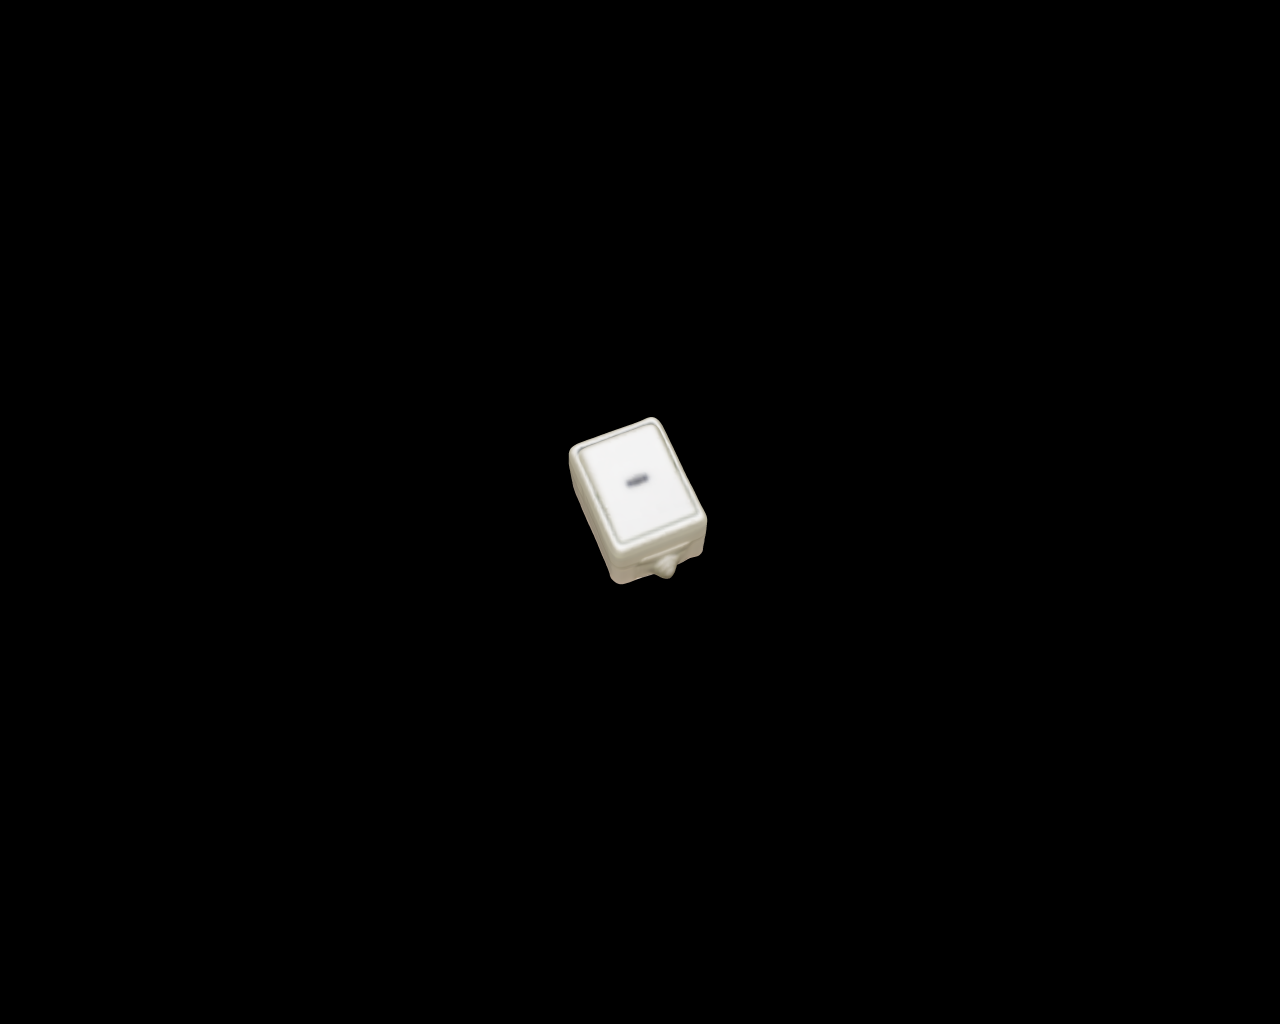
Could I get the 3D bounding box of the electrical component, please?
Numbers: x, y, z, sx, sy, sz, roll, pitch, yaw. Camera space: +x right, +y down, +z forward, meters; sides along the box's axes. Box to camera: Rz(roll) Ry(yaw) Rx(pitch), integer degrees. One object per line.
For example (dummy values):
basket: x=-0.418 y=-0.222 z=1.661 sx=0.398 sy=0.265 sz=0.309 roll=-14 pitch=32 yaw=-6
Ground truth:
electrical component: x=0.001 y=-0.003 z=0.650 sx=0.062 sy=0.096 sz=0.061 roll=-20 pitch=-24 yaw=-9
